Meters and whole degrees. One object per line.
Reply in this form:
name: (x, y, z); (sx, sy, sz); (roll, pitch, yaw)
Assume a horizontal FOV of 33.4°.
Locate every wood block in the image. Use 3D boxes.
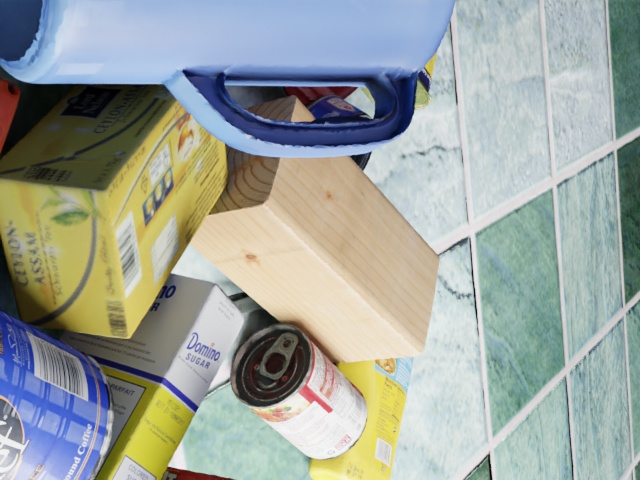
wood block: (-0.005, 0.001, 0.769); (0.205, 0.091, 0.090); (45, 48, -41)

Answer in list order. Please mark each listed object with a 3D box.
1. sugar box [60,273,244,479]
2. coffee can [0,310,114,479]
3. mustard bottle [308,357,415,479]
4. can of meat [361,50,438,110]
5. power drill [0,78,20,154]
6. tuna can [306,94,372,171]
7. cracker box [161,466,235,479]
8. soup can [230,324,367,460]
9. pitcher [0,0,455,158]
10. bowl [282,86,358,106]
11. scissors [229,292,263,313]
sugar box: (-0.121, 0.099, 0.597); (0.176, 0.093, 0.048); (-61, 140, -23)
coffee can: (-0.183, 0.075, 0.512); (0.140, 0.103, 0.102); (41, 57, -50)
mustard bottle: (0.044, 0.118, 0.906); (0.096, 0.058, 0.191); (43, 56, -53)
can of meat: (0.064, -0.175, 0.928); (0.102, 0.058, 0.084); (42, 55, -50)
power drill: (-0.227, -0.086, 0.484); (0.187, 0.057, 0.184); (38, 60, -49)
tuna can: (0.005, -0.067, 0.827); (0.086, 0.034, 0.086); (-41, 151, -29)
cracker box: (-0.105, 0.234, 0.582); (0.072, 0.164, 0.213); (45, 55, -51)
soup can: (-0.014, 0.117, 0.808); (0.102, 0.069, 0.068); (50, 51, -46)
pitcher: (-0.050, -0.132, 0.569); (0.242, 0.149, 0.145); (-10, 128, -38)
bowl: (0.004, -0.182, 0.803); (0.161, 0.055, 0.162); (-41, 149, -31)
scissors: (-0.030, 0.024, 0.827); (0.201, 0.016, 0.096); (19, 74, -56)
